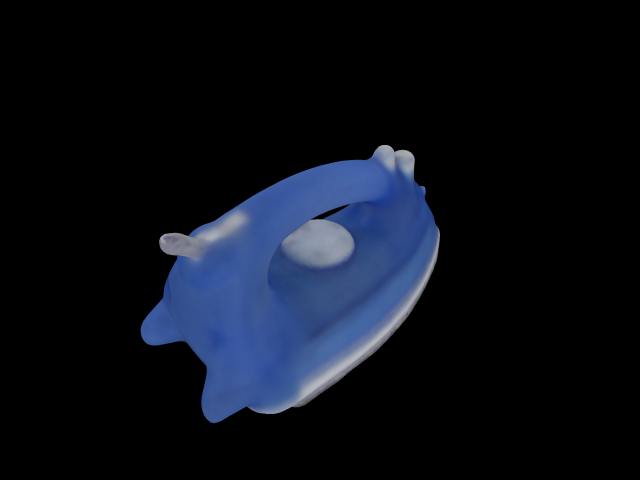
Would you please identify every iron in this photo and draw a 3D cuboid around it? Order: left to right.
[{"bbox_3d":[0.004,0.001,0.400,0.259,0.141,0.118,-31,50,-30],"label":"iron"}]
